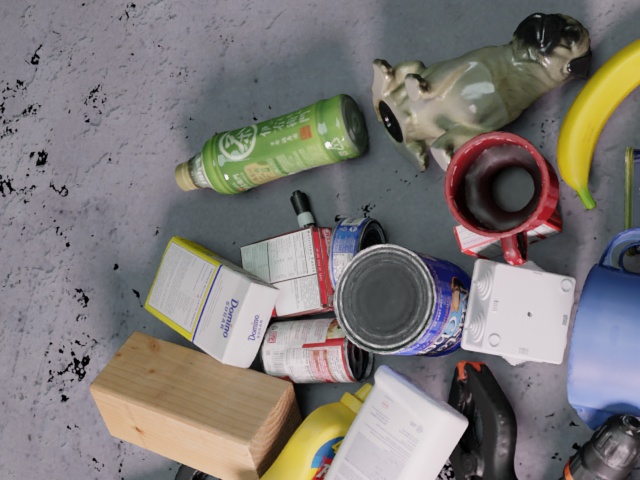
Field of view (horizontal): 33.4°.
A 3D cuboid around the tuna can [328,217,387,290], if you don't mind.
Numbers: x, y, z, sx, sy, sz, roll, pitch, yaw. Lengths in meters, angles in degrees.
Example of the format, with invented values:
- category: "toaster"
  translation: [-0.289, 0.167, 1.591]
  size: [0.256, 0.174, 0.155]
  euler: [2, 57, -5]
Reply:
- category: "tuna can"
  translation: [0.040, 0.019, 1.099]
  size: [0.034, 0.086, 0.086]
  euler: [0, 83, 24]

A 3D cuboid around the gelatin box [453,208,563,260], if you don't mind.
- category: "gelatin box"
  translation: [0.184, -0.011, 1.038]
  size: [0.089, 0.073, 0.030]
  euler: [-22, 74, 22]

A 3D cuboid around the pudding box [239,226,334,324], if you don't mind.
- category: "pudding box"
  translation: [-0.033, 0.039, 1.145]
  size: [0.114, 0.039, 0.090]
  euler: [-14, 78, 38]

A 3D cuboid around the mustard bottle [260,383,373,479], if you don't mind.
- category: "mustard bottle"
  translation: [-0.002, 0.226, 1.082]
  size: [0.058, 0.096, 0.191]
  euler: [30, 79, 41]

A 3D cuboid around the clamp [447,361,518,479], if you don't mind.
- category: "clamp"
  translation: [0.162, 0.217, 1.011]
  size: [0.165, 0.036, 0.210]
  euler: [-22, 64, 56]

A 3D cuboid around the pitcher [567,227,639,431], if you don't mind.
- category: "pitcher"
  translation: [0.343, 0.092, 0.917]
  size: [0.243, 0.149, 0.144]
  euler: [8, 49, 24]

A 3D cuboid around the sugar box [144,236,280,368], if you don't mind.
- category: "sugar box"
  translation: [-0.120, 0.065, 1.163]
  size: [0.176, 0.048, 0.093]
  euler: [26, 96, 48]

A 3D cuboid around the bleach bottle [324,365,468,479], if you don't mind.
- category: "bleach bottle"
  translation: [0.036, 0.252, 1.025]
  size: [0.103, 0.068, 0.251]
  euler: [33, 91, 39]

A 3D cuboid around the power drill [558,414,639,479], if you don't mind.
- category: "power drill"
  translation: [0.286, 0.260, 0.926]
  size: [0.188, 0.057, 0.185]
  euler: [41, 135, 24]

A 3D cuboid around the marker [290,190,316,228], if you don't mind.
- category: "marker"
  translation: [-0.008, 0.001, 1.163]
  size: [0.020, 0.020, 0.121]
  euler: [-25, 73, 21]

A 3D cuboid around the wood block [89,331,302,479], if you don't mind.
- category: "wood block"
  translation: [-0.131, 0.183, 1.142]
  size: [0.206, 0.091, 0.090]
  euler: [15, 48, 27]

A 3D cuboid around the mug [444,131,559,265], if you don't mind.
- category: "mug"
  translation: [0.170, -0.035, 0.958]
  size: [0.093, 0.081, 0.117]
  euler: [-14, 83, 23]

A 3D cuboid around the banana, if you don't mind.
- category: "banana"
  translation: [0.282, -0.129, 1.029]
  size: [0.070, 0.037, 0.198]
  euler: [30, 98, 9]

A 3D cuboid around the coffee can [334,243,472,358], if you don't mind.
- category: "coffee can"
  translation: [0.088, 0.062, 1.039]
  size: [0.103, 0.140, 0.103]
  euler: [-4, 81, 26]

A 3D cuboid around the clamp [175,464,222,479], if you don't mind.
- category: "clamp"
  translation: [-0.139, 0.301, 1.177]
  size: [0.172, 0.039, 0.120]
  euler: [-41, 69, 16]

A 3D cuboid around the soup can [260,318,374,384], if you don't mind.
- category: "soup can"
  translation: [-0.003, 0.117, 1.118]
  size: [0.102, 0.068, 0.068]
  euler: [-5, 81, 26]

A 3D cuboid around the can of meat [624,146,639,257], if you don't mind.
- category: "can of meat"
  translation: [0.326, -0.036, 0.981]
  size: [0.084, 0.057, 0.102]
  euler: [0, 84, 24]
